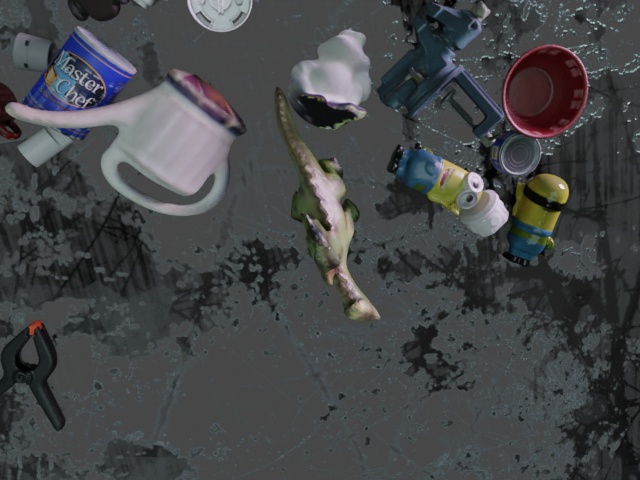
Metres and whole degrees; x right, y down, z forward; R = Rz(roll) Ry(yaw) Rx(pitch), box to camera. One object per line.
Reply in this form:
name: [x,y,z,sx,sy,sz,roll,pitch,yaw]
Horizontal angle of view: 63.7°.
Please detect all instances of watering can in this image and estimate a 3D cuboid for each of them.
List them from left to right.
watering can: [-0.261,-0.169,0.799,0.224,0.105,0.343,-51,132,3]

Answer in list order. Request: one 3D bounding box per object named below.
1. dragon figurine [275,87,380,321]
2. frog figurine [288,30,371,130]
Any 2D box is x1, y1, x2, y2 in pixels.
dragon figurine: [0.003,-0.042,0.836,0.122,0.246,0.405,-24,109,5]
frog figurine: [0.019,-0.272,0.862,0.137,0.120,0.162,7,69,-1]
